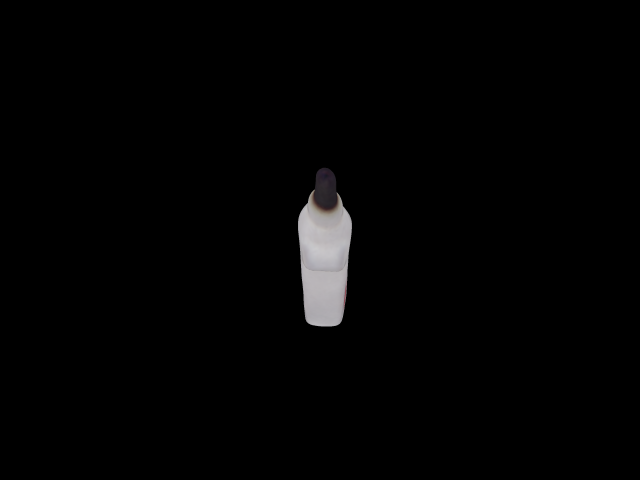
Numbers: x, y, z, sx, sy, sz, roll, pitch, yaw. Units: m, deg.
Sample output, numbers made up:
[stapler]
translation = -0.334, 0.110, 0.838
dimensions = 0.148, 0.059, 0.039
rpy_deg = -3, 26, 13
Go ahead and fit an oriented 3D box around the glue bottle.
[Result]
[glue bottle]
translation = 0.004, 0.001, 0.400
dimensions = 0.037, 0.173, 0.078
rpy_deg = 0, 65, 0
